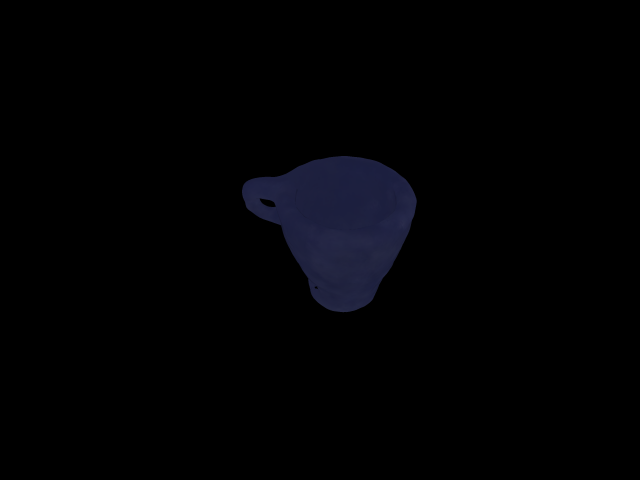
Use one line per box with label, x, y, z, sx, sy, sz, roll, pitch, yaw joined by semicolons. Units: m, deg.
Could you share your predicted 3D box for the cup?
cup;0.004;0.001;0.400;0.117;0.095;0.092;10;43;11
